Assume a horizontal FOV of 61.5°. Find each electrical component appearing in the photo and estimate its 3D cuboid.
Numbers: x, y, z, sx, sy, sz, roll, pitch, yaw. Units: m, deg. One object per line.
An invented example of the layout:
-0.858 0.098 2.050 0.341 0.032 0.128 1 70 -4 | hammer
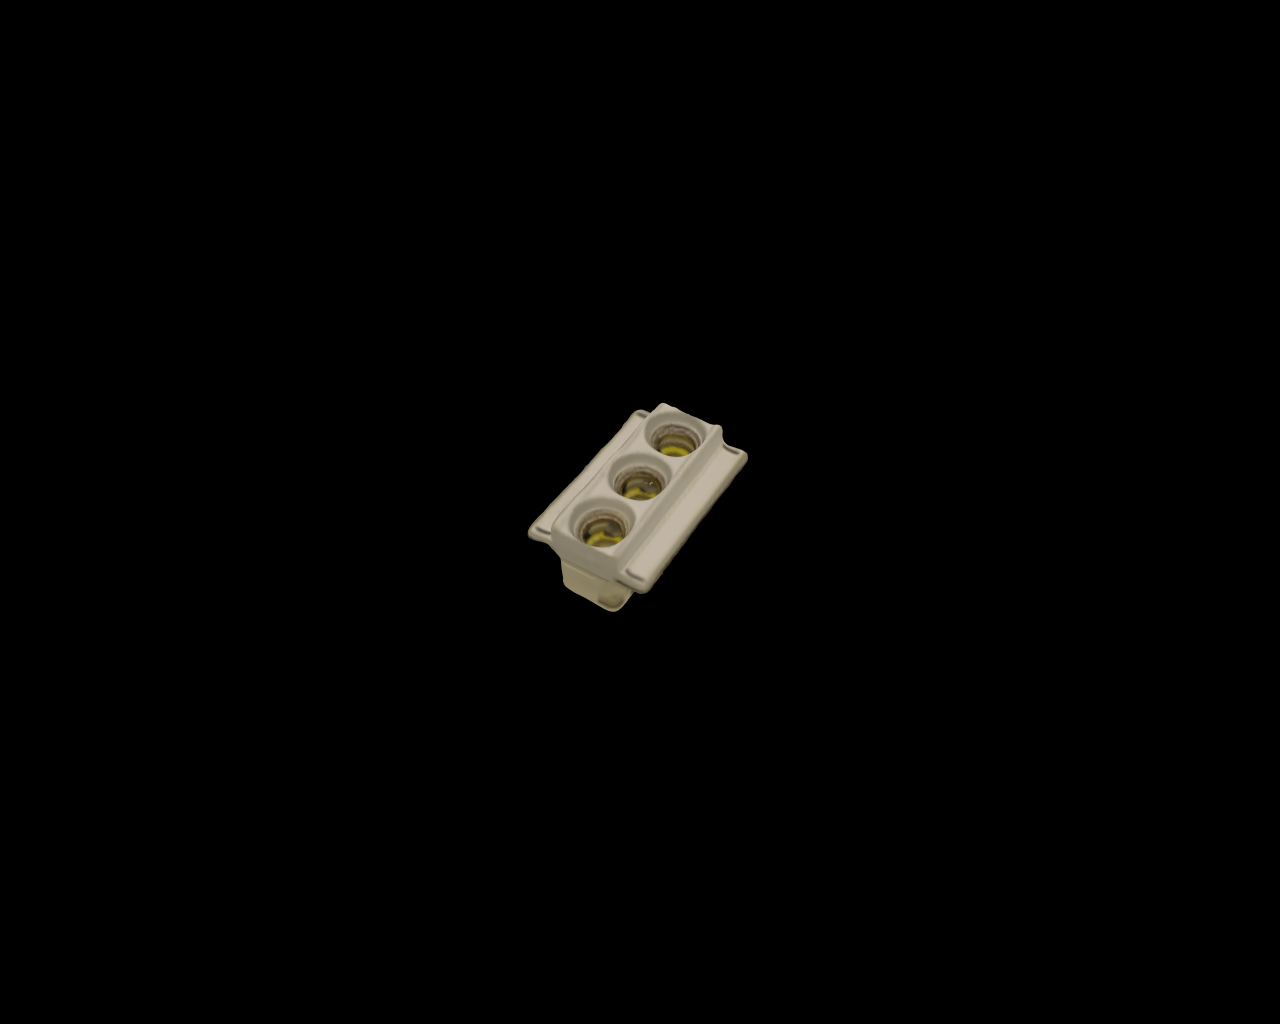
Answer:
0.001 -0.003 0.650 0.079 0.121 0.063 25 -36 20 | electrical component
